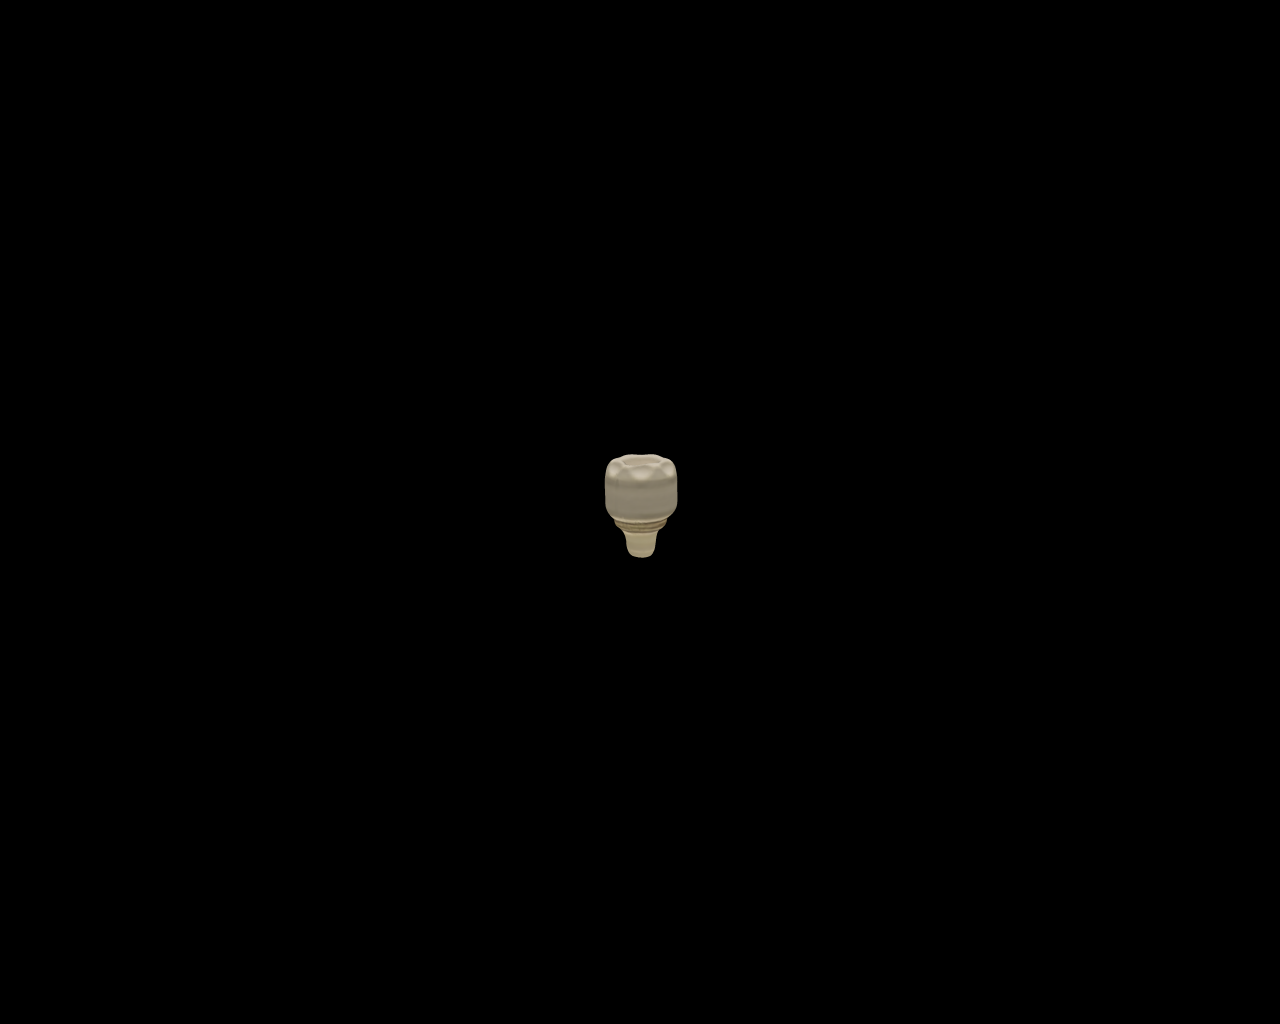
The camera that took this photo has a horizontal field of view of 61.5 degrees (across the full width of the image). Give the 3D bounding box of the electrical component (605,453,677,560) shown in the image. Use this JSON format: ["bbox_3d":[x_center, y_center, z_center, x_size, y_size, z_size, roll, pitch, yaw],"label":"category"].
[{"bbox_3d":[0.001,-0.003,0.650,0.043,0.062,0.043,0,15,0],"label":"electrical component"}]
